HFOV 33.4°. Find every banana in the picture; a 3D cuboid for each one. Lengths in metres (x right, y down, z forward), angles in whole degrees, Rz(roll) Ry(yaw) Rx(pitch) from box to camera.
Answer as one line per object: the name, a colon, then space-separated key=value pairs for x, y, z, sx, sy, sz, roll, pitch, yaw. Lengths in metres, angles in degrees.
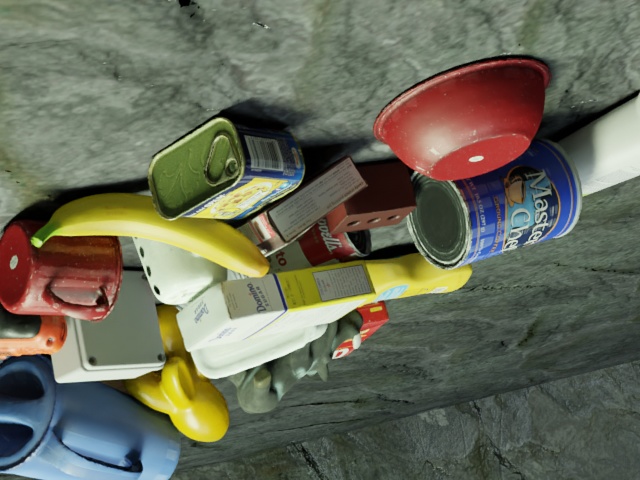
banana: x=-0.141 y=-0.007 z=0.907 sx=0.197 sy=0.069 sz=0.037 roll=7 pitch=146 yaw=-10

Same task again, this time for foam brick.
foam brick: x=0.045 y=-0.041 z=1.030 sx=0.078 sy=0.051 sz=0.053 roll=-9 pitch=162 yaw=-23

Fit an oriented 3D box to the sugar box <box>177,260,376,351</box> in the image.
sugar box: x=-0.042 y=0.062 z=1.045 sx=0.175 sy=0.048 sz=0.094 roll=-5 pitch=160 yaw=-38

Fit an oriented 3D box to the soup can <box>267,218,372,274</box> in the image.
soup can: x=-0.007 y=0.001 z=1.095 sx=0.102 sy=0.068 sz=0.068 roll=-22 pitch=163 yaw=23

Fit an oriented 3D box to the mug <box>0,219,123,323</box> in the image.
mug: x=-0.224 y=0.031 z=0.921 sx=0.081 sy=0.117 sz=0.093 roll=5 pitch=122 yaw=-40

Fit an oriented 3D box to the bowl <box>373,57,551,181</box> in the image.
bowl: x=0.130 y=-0.095 z=0.928 sx=0.162 sy=0.055 sz=0.162 roll=-14 pitch=164 yaw=-4

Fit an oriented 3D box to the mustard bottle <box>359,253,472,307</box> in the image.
mustard bottle: x=0.091 y=0.049 z=1.357 sx=0.191 sy=0.058 sz=0.096 roll=-8 pitch=169 yaw=-24

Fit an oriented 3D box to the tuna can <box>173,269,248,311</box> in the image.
tuna can: x=-0.116 y=0.037 z=1.098 sx=0.086 sy=0.034 sz=0.086 roll=-3 pitch=127 yaw=-4

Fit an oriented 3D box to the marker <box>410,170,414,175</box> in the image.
marker: x=0.073 y=-0.047 z=1.096 sx=0.020 sy=0.020 sz=0.121 roll=-2 pitch=159 yaw=-40

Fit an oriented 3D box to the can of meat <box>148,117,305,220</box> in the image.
can of meat: x=-0.074 y=-0.054 z=0.868 sx=0.102 sy=0.057 sz=0.083 roll=-27 pitch=163 yaw=35

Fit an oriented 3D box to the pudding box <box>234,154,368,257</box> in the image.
pudding box: x=-0.024 y=-0.026 z=0.955 sx=0.113 sy=0.039 sz=0.090 roll=-39 pitch=-174 yaw=-35

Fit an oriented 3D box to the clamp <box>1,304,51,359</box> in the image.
clamp: x=-0.357 y=0.115 z=1.199 sx=0.164 sy=0.036 sz=0.210 roll=-8 pitch=161 yaw=-28

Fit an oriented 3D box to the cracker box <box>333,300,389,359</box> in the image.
cracker box: x=-0.014 y=0.125 z=1.488 sx=0.164 sy=0.072 sz=0.214 roll=-10 pitch=163 yaw=-17

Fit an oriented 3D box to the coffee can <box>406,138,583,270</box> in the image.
coffee can: x=0.169 y=-0.037 z=1.041 sx=0.140 sy=0.103 sz=0.103 roll=-15 pitch=165 yaw=-28

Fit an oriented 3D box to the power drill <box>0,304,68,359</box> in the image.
power drill: x=-0.350 y=0.069 z=0.989 sx=0.184 sy=0.057 sz=0.187 roll=-3 pitch=163 yaw=8

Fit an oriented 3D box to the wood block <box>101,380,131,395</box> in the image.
wood block: x=-0.303 y=0.185 z=1.387 sx=0.206 sy=0.090 sz=0.090 roll=-21 pitch=163 yaw=19

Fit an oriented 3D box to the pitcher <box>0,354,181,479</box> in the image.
pitcher: x=-0.267 y=0.228 z=1.229 sx=0.145 sy=0.149 sz=0.242 roll=-21 pitch=149 yaw=25

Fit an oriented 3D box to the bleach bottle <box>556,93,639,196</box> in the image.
bleach bottle: x=0.263 y=-0.074 z=1.109 sx=0.102 sy=0.068 sz=0.251 roll=3 pitch=157 yaw=-46
